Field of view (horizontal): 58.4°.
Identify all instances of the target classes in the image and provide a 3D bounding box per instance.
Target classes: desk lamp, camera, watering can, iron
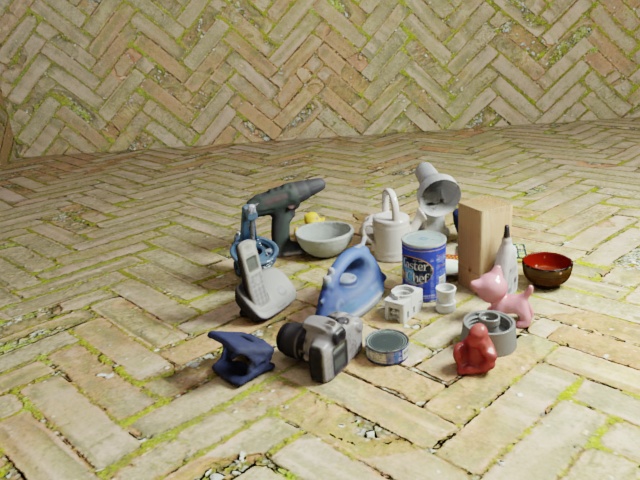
[{"bbox_3d":[0.321,-0.109,1.658,0.118,0.214,0.203,-7,21,-6],"label":"desk lamp"},{"bbox_3d":[-0.005,0.186,1.101,0.136,0.101,0.143,9,25,32],"label":"camera"},{"bbox_3d":[0.198,-0.047,1.546,0.173,0.194,0.100,-16,24,-29],"label":"watering can"},{"bbox_3d":[0.054,0.093,1.278,0.118,0.141,0.259,8,24,29],"label":"iron"}]

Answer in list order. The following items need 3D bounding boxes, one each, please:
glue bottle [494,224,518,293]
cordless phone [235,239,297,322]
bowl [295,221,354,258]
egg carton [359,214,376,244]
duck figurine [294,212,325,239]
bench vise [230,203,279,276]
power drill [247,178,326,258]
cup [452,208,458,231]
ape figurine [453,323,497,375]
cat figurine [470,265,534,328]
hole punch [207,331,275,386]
[{"bbox_3d":[0.416,0.047,1.282,0.037,0.173,0.078,14,27,40],"label":"glue bottle"},{"bbox_3d":[-0.128,0.077,1.292,0.093,0.185,0.148,9,24,31],"label":"cordless phone"},{"bbox_3d":[0.015,0.006,1.611,0.167,0.075,0.167,-4,21,2],"label":"bowl"},{"bbox_3d":[0.192,-0.031,1.682,0.150,0.069,0.107,0,21,12],"label":"egg carton"},{"bbox_3d":[-0.029,-0.042,1.730,0.104,0.086,0.077,-6,21,-5],"label":"duck figurine"},{"bbox_3d":[-0.190,0.003,1.452,0.122,0.220,0.206,-22,27,-38],"label":"bench vise"},{"bbox_3d":[-0.088,-0.064,1.625,0.230,0.208,0.075,-9,21,-12],"label":"power drill"},{"bbox_3d":[0.415,-0.033,1.608,0.091,0.095,0.118,6,23,26],"label":"cup"},{"bbox_3d":[0.283,0.194,1.035,0.077,0.092,0.076,16,28,42],"label":"ape figurine"},{"bbox_3d":[0.381,0.113,1.195,0.127,0.118,0.067,5,23,23],"label":"cat figurine"},{"bbox_3d":[-0.149,0.207,1.087,0.101,0.091,0.108,-22,27,-39],"label":"hole punch"}]
